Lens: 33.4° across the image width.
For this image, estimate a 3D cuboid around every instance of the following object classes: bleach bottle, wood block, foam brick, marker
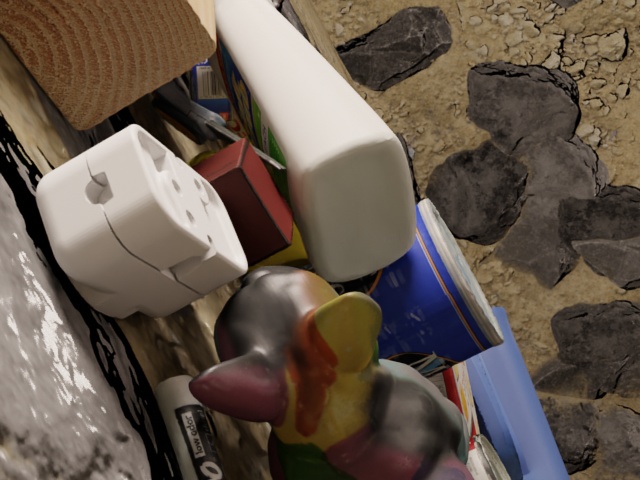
[{"bbox_3d":[-0.025,-0.089,0.677,0.251,0.068,0.102,-123,-164,-45],"label":"bleach bottle"},{"bbox_3d":[-0.121,-0.158,0.624,0.090,0.091,0.206,56,10,-28],"label":"wood block"},{"bbox_3d":[-0.060,-0.008,0.561,0.051,0.078,0.053,59,12,-19],"label":"foam brick"},{"bbox_3d":[-0.046,0.115,0.458,0.020,0.020,0.121,44,20,-61],"label":"marker"}]

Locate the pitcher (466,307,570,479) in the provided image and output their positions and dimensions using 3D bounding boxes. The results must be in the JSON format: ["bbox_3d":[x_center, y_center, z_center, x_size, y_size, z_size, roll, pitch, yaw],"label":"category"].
[{"bbox_3d":[0.163,0.193,1.026,0.148,0.145,0.243,-4,65,-46],"label":"pitcher"}]

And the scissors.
[{"bbox_3d":[-0.082,-0.084,0.649,0.096,0.016,0.202,46,-7,-20],"label":"scissors"}]

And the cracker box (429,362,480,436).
[{"bbox_3d":[0.076,0.108,0.817,0.164,0.072,0.214,-2,80,-80],"label":"cracker box"}]

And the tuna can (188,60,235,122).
[{"bbox_3d":[-0.084,-0.133,0.820,0.086,0.033,0.086,177,-90,-85],"label":"tuna can"}]

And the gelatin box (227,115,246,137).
[{"bbox_3d":[-0.049,-0.092,0.897,0.073,0.030,0.089,7,-43,51],"label":"gelatin box"}]

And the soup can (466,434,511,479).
[{"bbox_3d":[0.068,0.170,0.653,0.068,0.102,0.068,58,10,-17],"label":"soup can"}]

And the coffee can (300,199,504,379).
[{"bbox_3d":[0.031,0.051,0.680,0.103,0.140,0.103,59,10,-17],"label":"coffee can"}]
